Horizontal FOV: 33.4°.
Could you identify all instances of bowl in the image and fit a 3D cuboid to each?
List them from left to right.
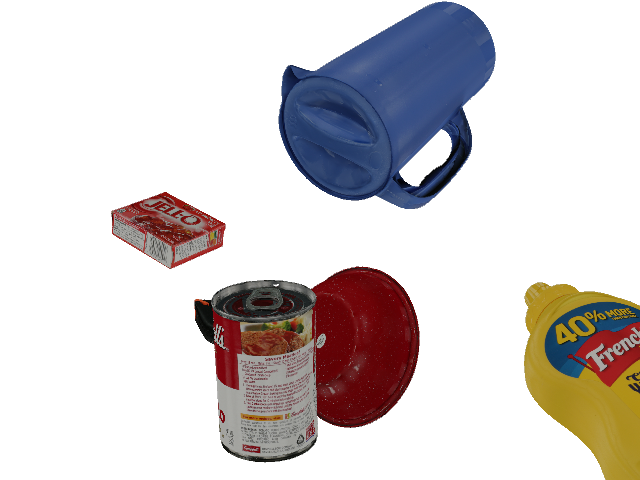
[{"bbox_3d":[0.016,0.100,1.045,0.162,0.162,0.055,0,-12,41],"label":"bowl"}]

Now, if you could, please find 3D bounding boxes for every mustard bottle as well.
[{"bbox_3d":[0.175,0.081,0.620,0.096,0.058,0.192,-16,34,-15],"label":"mustard bottle"}]

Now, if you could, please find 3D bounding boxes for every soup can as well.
[{"bbox_3d":[-0.035,0.085,0.702,0.068,0.102,0.068,-1,18,0],"label":"soup can"}]

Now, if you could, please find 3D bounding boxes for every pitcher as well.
[{"bbox_3d":[0.085,-0.145,1.089,0.145,0.149,0.242,12,37,36],"label":"pitcher"}]

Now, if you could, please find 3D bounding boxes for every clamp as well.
[{"bbox_3d":[-0.075,0.111,1.243,0.210,0.036,0.164,13,22,29],"label":"clamp"}]

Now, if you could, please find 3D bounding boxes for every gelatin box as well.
[{"bbox_3d":[-0.151,-0.012,1.055,0.089,0.030,0.073,28,34,31],"label":"gelatin box"}]
